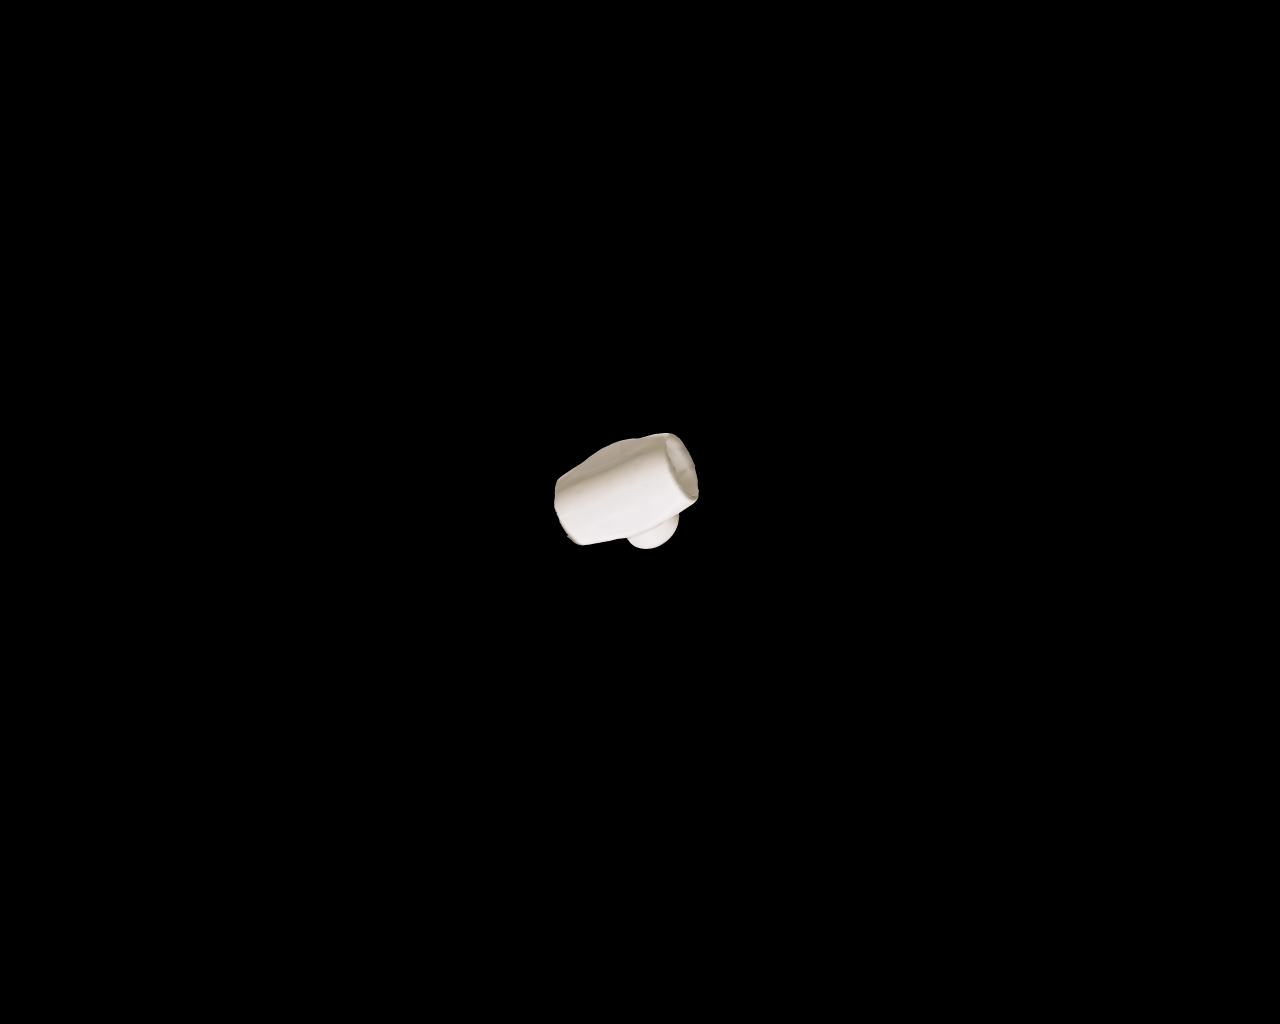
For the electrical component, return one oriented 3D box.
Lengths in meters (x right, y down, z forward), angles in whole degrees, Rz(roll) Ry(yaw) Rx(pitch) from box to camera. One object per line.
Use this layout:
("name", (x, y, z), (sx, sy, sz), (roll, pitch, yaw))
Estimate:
("electrical component", (0.001, -0.003, 0.650), (0.077, 0.044, 0.079), (-22, -49, 21))
